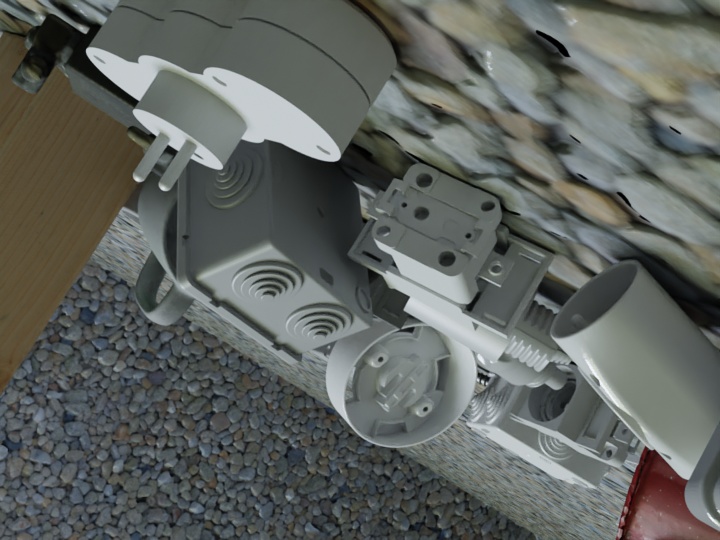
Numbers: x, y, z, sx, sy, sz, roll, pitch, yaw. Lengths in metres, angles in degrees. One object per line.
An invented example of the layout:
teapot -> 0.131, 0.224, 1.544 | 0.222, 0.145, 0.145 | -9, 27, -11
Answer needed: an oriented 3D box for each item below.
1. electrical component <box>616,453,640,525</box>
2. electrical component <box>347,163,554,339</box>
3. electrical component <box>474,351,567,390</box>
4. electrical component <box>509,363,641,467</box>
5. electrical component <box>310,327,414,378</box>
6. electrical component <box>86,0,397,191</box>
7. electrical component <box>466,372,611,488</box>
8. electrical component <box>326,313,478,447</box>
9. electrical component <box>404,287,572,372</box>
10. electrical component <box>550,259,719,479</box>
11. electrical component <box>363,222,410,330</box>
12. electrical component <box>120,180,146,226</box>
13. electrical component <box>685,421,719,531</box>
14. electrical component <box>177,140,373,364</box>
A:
electrical component -> 0.208, 0.157, 0.719 | 0.081, 0.063, 0.042 | 34, 169, -15
electrical component -> 0.036, -0.010, 0.457 | 0.081, 0.042, 0.063 | 27, 168, 20
electrical component -> 0.094, 0.050, 0.607 | 0.061, 0.035, 0.035 | 34, 170, -32
electrical component -> 0.134, 0.087, 0.651 | 0.064, 0.042, 0.081 | 34, 171, -28
electrical component -> 0.008, 0.060, 0.860 | 0.059, 0.053, 0.095 | 35, 169, -21
electrical component -> -0.055, -0.061, 0.380 | 0.138, 0.073, 0.052 | 20, 165, 48
electrical component -> 0.131, 0.113, 0.769 | 0.100, 0.048, 0.100 | 31, 170, -5
electrical component -> 0.028, 0.078, 0.779 | 0.099, 0.099, 0.064 | 37, 175, -30
electrical component -> 0.067, 0.021, 0.517 | 0.081, 0.043, 0.043 | 30, 170, 4
electrical component -> 0.113, 0.035, 0.427 | 0.077, 0.044, 0.079 | 46, -173, -9
electrical component -> 0.000, 0.000, 0.618 | 0.081, 0.042, 0.064 | 29, 172, 15
electrical component -> -0.121, -0.051, 0.684 | 0.045, 0.055, 0.045 | 30, 170, 6
electrical component -> 0.174, 0.072, 0.350 | 0.113, 0.078, 0.057 | 29, 173, 13
electrical component -> -0.037, -0.018, 0.489 | 0.048, 0.099, 0.100 | -22, 142, 22
